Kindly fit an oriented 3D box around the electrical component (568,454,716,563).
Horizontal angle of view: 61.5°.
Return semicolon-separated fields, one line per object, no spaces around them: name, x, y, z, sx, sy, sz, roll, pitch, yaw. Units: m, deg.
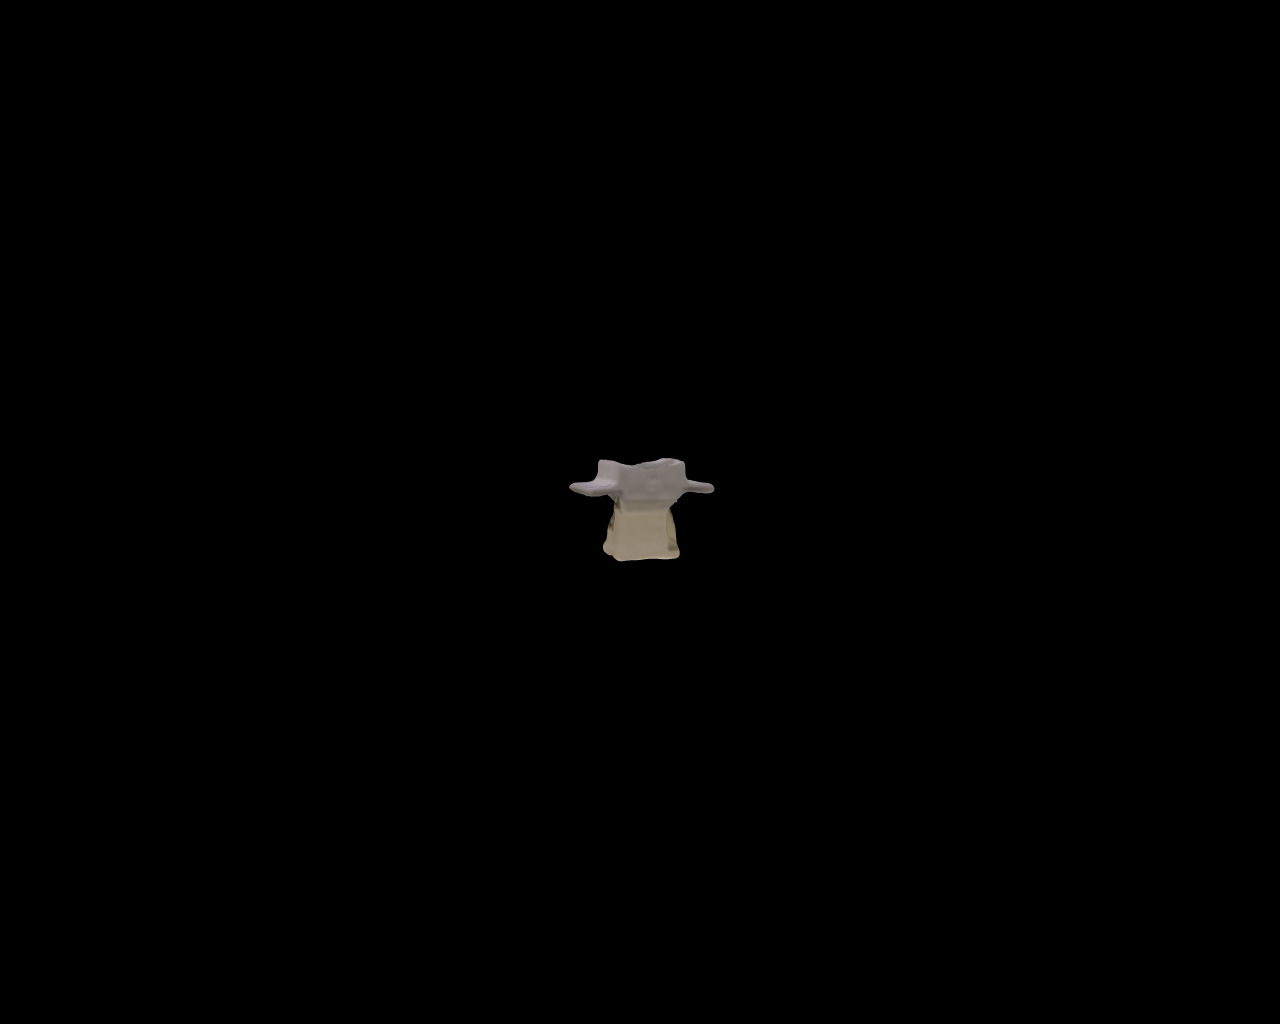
electrical component;0.001;-0.003;0.650;0.081;0.063;0.042;-2;8;-18
